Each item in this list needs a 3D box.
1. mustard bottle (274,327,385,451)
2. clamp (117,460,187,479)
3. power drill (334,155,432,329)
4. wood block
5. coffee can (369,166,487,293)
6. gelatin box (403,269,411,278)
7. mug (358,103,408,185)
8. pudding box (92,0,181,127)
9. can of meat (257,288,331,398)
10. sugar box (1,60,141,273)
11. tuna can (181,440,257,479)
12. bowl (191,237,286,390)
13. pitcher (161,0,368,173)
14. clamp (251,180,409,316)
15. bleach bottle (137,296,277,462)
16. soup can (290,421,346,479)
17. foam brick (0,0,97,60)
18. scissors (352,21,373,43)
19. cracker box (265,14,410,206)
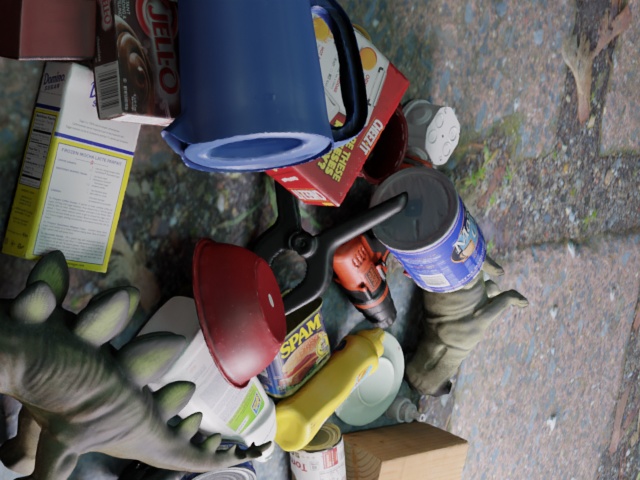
[{"bbox_3d":[0.018,0.169,1.288,0.191,0.058,0.096,-42,169,-35],"label":"mustard bottle"},{"bbox_3d":[-0.194,0.255,1.073,0.171,0.120,0.039,-44,117,-57],"label":"clamp"},{"bbox_3d":[0.090,0.001,1.335,0.187,0.057,0.184,-57,144,-21],"label":"power drill"},{"bbox_3d":[0.101,0.308,1.430,0.205,0.090,0.091,3,101,-51],"label":"wood block"},{"bbox_3d":[0.126,-0.010,1.229,0.103,0.103,0.140,-64,151,-12],"label":"coffee can"},{"bbox_3d":[0.144,0.022,1.350,0.089,0.030,0.073,26,88,-62],"label":"gelatin box"},{"bbox_3d":[0.048,-0.124,1.221,0.117,0.082,0.093,-53,137,-25],"label":"mug"},{"bbox_3d":[-0.156,-0.159,0.940,0.089,0.039,0.113,-1,88,-53],"label":"pudding box"},{"bbox_3d":[-0.036,0.119,1.227,0.102,0.058,0.084,-39,133,-34],"label":"can of meat"},{"bbox_3d":[-0.218,-0.064,0.955,0.093,0.048,0.176,13,89,-51],"label":"sugar box"},{"bbox_3d":[-0.112,0.254,1.161,0.086,0.034,0.086,-11,142,-9],"label":"tuna can"},{"bbox_3d":[-0.075,0.069,1.094,0.162,0.055,0.162,-15,90,-79],"label":"bowl"},{"bbox_3d":[-0.055,-0.186,0.942,0.149,0.145,0.243,13,69,-64],"label":"pitcher"},{"bbox_3d":[-0.008,0.001,1.170,0.036,0.164,0.210,-31,141,-81],"label":"clamp"},{"bbox_3d":[-0.111,0.172,1.151,0.102,0.068,0.250,-53,139,-24],"label":"bleach bottle"},{"bbox_3d":[-0.002,0.283,1.315,0.068,0.069,0.102,-28,122,-42],"label":"soup can"},{"bbox_3d":[-0.233,-0.178,0.890,0.078,0.053,0.051,-12,112,-49],"label":"foam brick"},{"bbox_3d":[-0.009,-0.211,1.176,0.201,0.016,0.096,-1,103,-50],"label":"scissors"},{"bbox_3d":[-0.032,-0.160,1.078,0.213,0.072,0.164,39,72,-30],"label":"cracker box"}]
